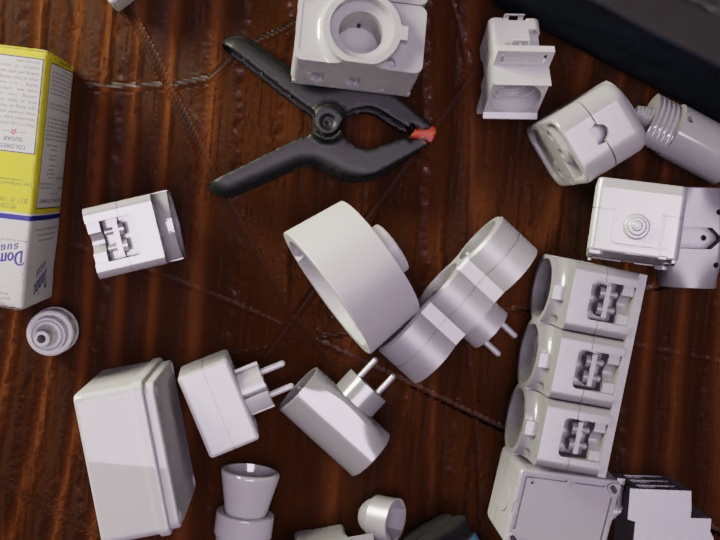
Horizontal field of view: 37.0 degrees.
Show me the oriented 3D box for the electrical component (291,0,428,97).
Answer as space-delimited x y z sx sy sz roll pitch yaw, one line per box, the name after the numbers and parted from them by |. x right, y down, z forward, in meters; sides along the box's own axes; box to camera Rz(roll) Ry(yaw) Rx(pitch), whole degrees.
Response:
0.003 -0.210 0.773 0.089 0.061 0.150 6 81 -5 | electrical component

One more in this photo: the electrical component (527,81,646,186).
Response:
0.169 -0.100 0.794 0.059 0.095 0.053 -32 94 -2 | electrical component

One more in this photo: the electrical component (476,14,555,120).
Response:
0.113 -0.150 0.798 0.042 0.081 0.063 -1 66 -6 | electrical component

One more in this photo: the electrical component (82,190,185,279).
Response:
-0.160 -0.027 0.774 0.056 0.089 0.050 -13 95 -4 | electrical component

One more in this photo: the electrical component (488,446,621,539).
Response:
0.154 0.177 0.832 0.096 0.061 0.061 9 100 -11 | electrical component

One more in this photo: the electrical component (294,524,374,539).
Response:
-0.022 0.262 0.821 0.079 0.063 0.121 -8 95 -4 | electrical component

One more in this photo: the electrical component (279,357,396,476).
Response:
-0.007 0.102 0.820 0.077 0.043 0.079 43 89 -6 | electrical component

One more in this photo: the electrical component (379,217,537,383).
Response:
0.087 0.034 0.819 0.074 0.052 0.138 42 90 -7 | electrical component

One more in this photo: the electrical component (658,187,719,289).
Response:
0.237 -0.026 0.832 0.079 0.043 0.077 2 94 4 | electrical component

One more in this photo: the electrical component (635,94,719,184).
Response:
0.247 -0.103 0.827 0.081 0.043 0.043 27 92 -6 | electrical component

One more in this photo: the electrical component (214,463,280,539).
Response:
-0.086 0.179 0.818 0.045 0.045 0.055 7 94 -6 | electrical component

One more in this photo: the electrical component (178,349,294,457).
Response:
-0.089 0.092 0.810 0.077 0.047 0.065 -22 98 -5 | electrical component

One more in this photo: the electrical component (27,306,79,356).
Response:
-0.227 0.046 0.787 0.035 0.061 0.035 0 94 -5 | electrical component

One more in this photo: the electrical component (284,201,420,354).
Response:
0.000 0.000 0.784 0.060 0.108 0.108 -36 96 -8 | electrical component

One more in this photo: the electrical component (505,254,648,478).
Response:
0.156 0.068 0.808 0.062 0.089 0.150 11 93 -6 | electrical component

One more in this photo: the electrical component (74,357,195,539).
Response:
-0.160 0.127 0.776 0.056 0.108 0.108 -10 95 -2 | electrical component

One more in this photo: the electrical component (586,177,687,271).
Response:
0.197 -0.036 0.768 0.062 0.096 0.061 8 88 12 | electrical component

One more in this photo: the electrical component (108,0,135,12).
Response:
-0.159 -0.233 0.765 0.083 0.076 0.047 -38 96 -1 | electrical component
